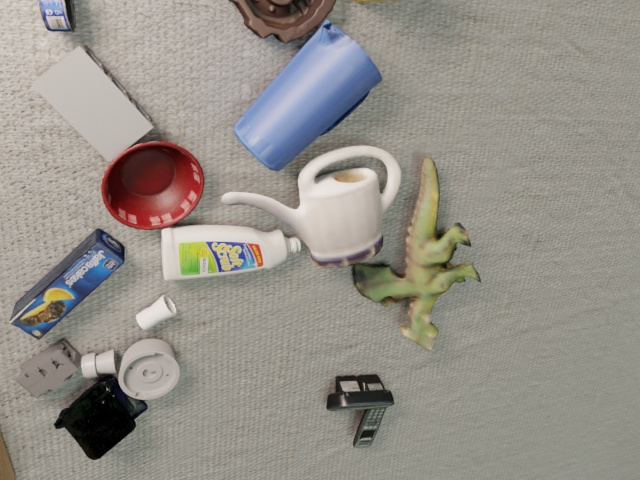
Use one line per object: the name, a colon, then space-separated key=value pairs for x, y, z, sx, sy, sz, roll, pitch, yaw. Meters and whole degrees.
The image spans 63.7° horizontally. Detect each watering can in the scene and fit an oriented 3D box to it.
watering can: x=0.003 y=-0.047 z=0.944 sx=0.350 sy=0.105 sz=0.220 roll=-19 pitch=118 yaw=-20

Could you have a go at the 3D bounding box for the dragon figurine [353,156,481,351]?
dragon figurine: x=0.185 y=0.050 z=1.069 sx=0.243 sy=0.124 sz=0.405 roll=-24 pitch=109 yaw=0
